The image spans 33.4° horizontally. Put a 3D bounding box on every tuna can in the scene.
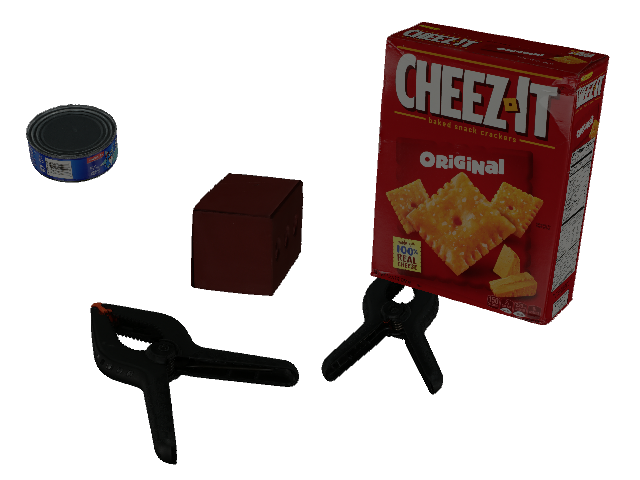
[{"bbox_3d":[-0.240,-0.094,1.038,0.086,0.034,0.086,2,42,-2],"label":"tuna can"}]

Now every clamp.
[{"bbox_3d":[0.085,0.088,1.087,0.120,0.171,0.039,16,-38,17],"label":"clamp"},{"bbox_3d":[-0.135,0.112,0.996,0.164,0.036,0.210,-21,41,-37],"label":"clamp"}]

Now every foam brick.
[{"bbox_3d":[-0.045,-0.005,0.668,0.051,0.053,0.078,7,22,11],"label":"foam brick"}]

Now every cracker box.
[{"bbox_3d":[0.130,-0.054,0.864,0.164,0.214,0.072,17,29,28],"label":"cracker box"}]
